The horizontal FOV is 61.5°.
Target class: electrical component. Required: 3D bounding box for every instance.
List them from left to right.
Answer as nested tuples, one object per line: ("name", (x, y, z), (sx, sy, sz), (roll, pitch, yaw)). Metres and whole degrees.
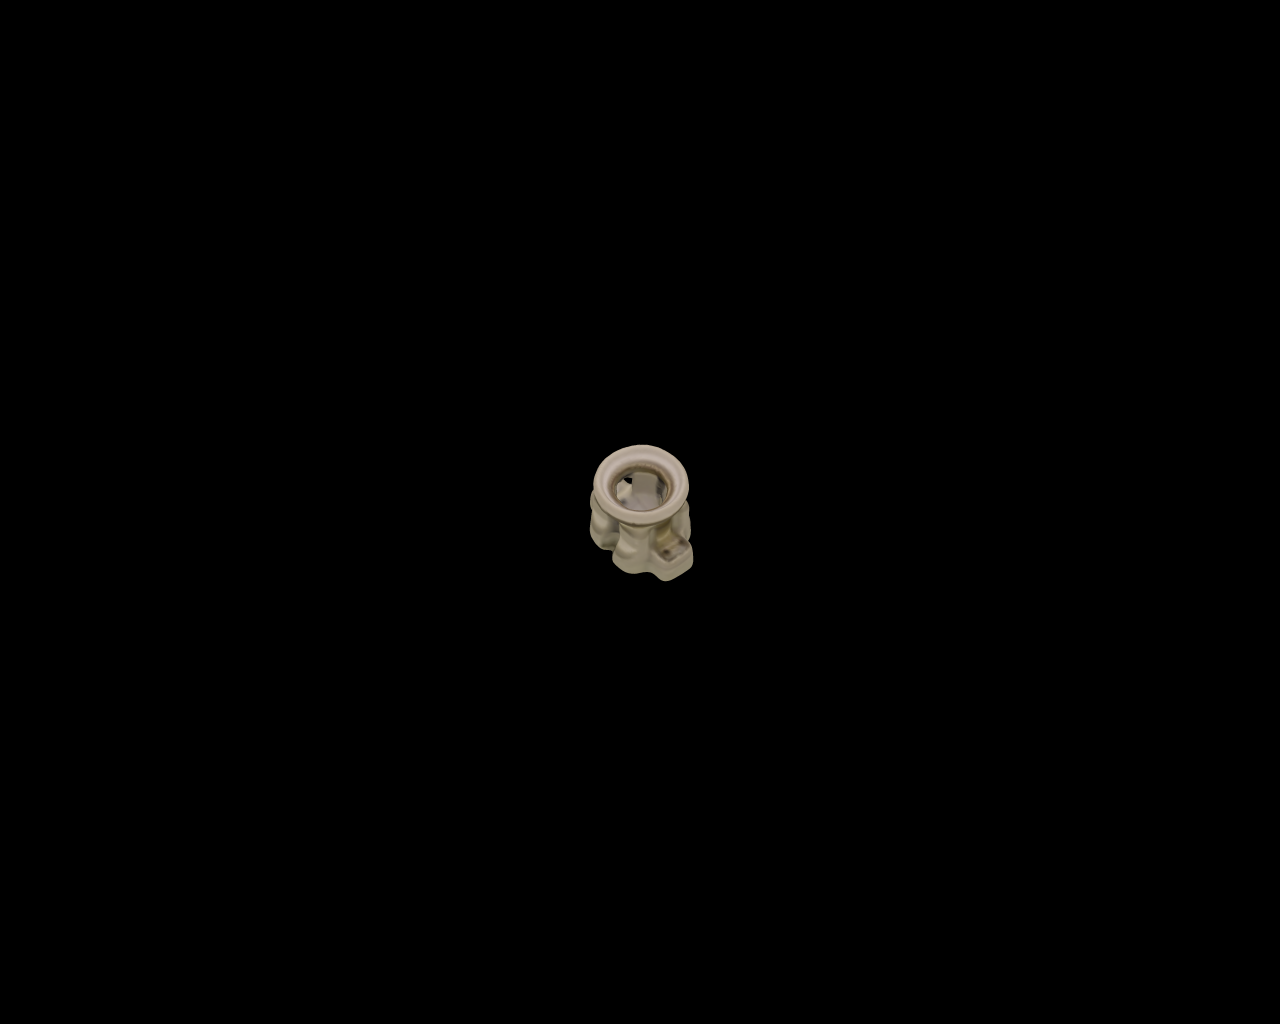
("electrical component", (0.001, -0.003, 0.650), (0.058, 0.078, 0.056), (-32, -32, -22))
